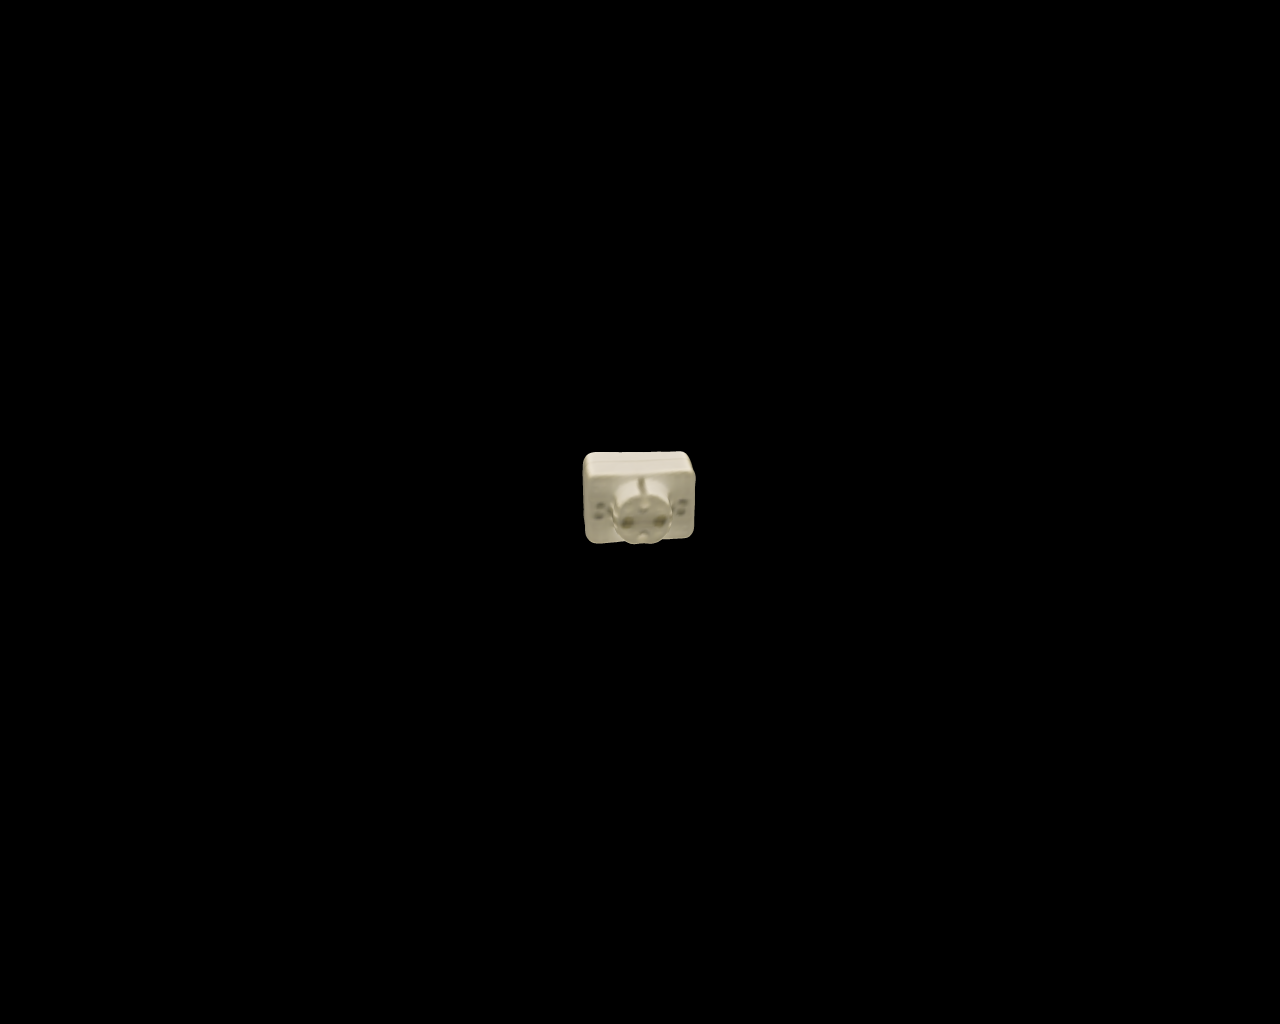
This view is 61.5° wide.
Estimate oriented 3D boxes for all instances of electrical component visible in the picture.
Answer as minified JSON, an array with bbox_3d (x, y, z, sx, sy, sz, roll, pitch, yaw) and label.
[{"bbox_3d":[0.001,-0.003,0.650,0.066,0.047,0.077,-2,24,-5],"label":"electrical component"}]
